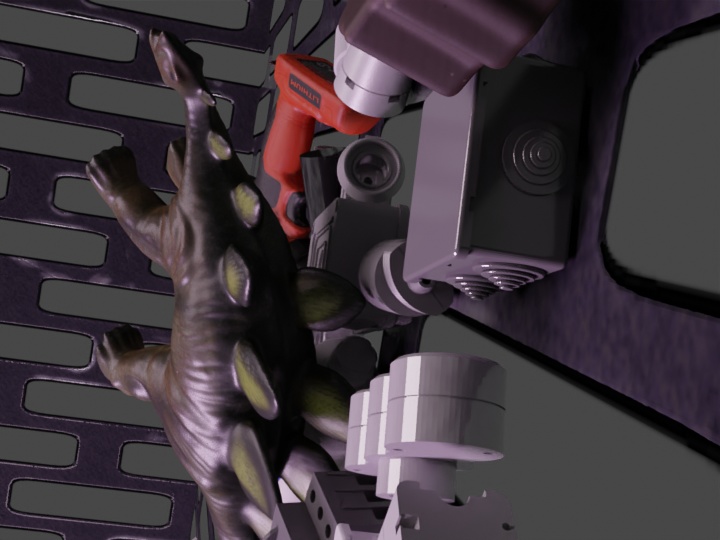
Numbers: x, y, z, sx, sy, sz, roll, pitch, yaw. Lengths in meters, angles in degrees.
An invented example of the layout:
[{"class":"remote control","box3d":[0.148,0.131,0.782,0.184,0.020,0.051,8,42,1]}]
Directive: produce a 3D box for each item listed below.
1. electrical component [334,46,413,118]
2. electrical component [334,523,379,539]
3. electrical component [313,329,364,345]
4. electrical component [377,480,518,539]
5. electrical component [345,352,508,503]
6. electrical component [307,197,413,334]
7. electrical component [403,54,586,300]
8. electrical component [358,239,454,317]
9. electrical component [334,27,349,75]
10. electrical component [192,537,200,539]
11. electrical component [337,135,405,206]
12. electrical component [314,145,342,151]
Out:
[{"class":"electrical component","box3d":[0.014,-0.145,0.776,0.055,0.055,0.047,-92,18,-45]},{"class":"electrical component","box3d":[0.011,0.183,0.527,0.099,0.048,0.099,-133,53,-77]},{"class":"electrical component","box3d":[-0.030,0.058,0.820,0.043,0.062,0.043,-171,90,-80]},{"class":"electrical component","box3d":[0.034,0.138,0.427,0.089,0.050,0.055,-95,17,-53]},{"class":"electrical component","box3d":[0.027,0.089,0.503,0.138,0.052,0.073,127,150,-70]},{"class":"electrical component","box3d":[0.000,0.000,0.718,0.113,0.057,0.078,150,127,-77]},{"class":"electrical component","box3d":[0.056,-0.039,0.461,0.100,0.048,0.099,147,131,-77]},{"class":"electrical component","box3d":[0.027,0.004,0.602,0.081,0.043,0.043,-174,92,-79]},{"class":"electrical component","box3d":[0.017,-0.207,0.814,0.138,0.052,0.073,114,162,-56]},{"class":"electrical component","box3d":[-0.114,0.306,0.793,0.105,0.060,0.186,-41,41,0]},{"class":"electrical component","box3d":[0.007,-0.067,0.774,0.055,0.048,0.066,111,166,-79]},{"class":"electrical component","box3d":[-0.026,-0.067,0.956,0.043,0.043,0.081,-118,38,-74]}]
